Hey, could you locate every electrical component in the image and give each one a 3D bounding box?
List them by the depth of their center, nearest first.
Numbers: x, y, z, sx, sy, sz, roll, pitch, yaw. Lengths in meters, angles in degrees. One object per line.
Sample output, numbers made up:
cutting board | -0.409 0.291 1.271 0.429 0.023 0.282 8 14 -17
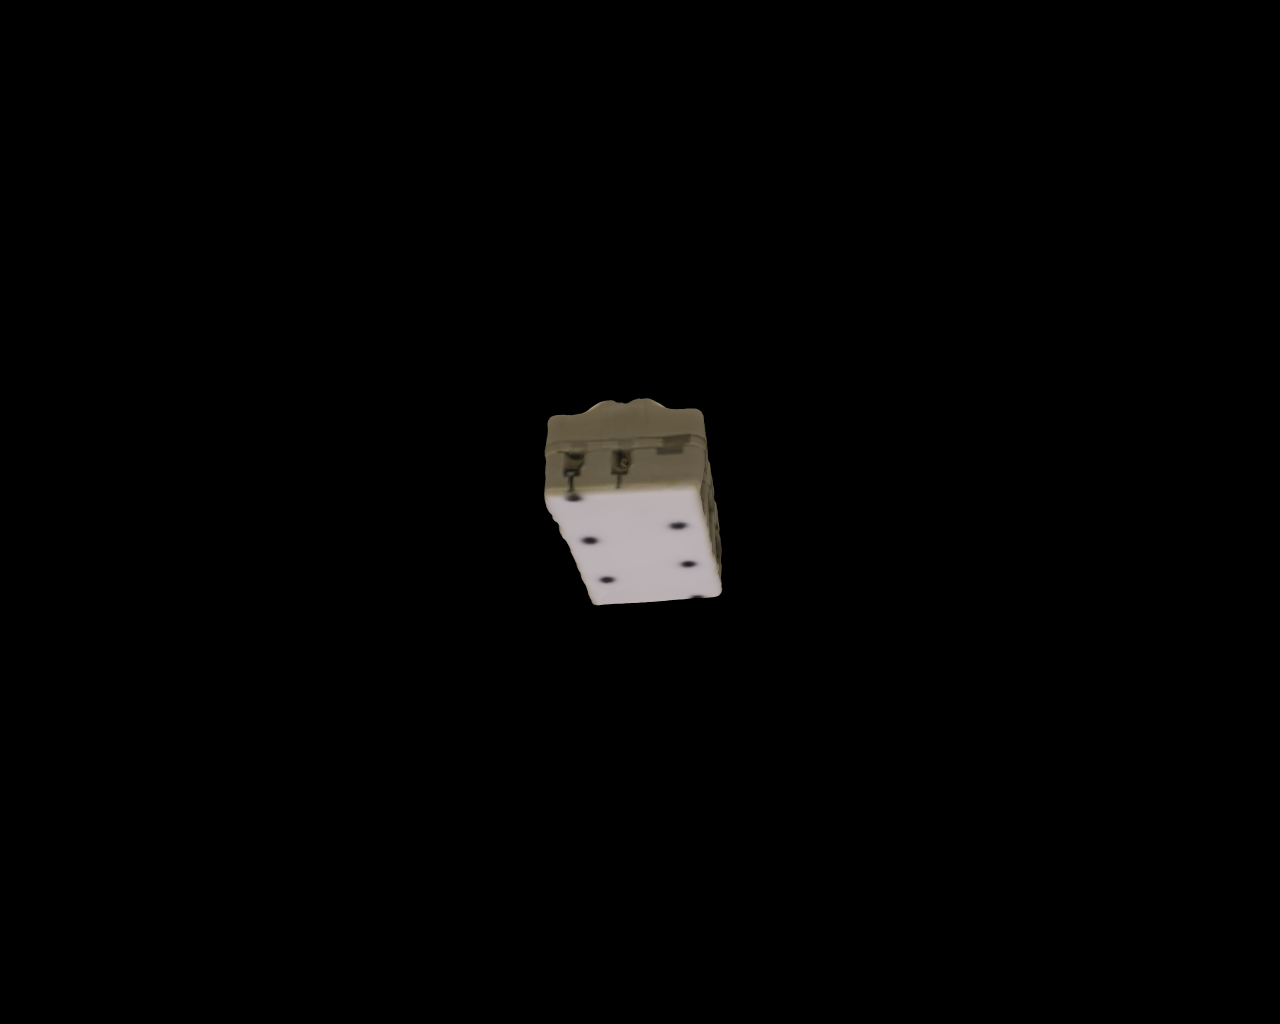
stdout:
electrical component | 0.001 -0.003 0.650 0.089 0.062 0.150 -4 -29 7
